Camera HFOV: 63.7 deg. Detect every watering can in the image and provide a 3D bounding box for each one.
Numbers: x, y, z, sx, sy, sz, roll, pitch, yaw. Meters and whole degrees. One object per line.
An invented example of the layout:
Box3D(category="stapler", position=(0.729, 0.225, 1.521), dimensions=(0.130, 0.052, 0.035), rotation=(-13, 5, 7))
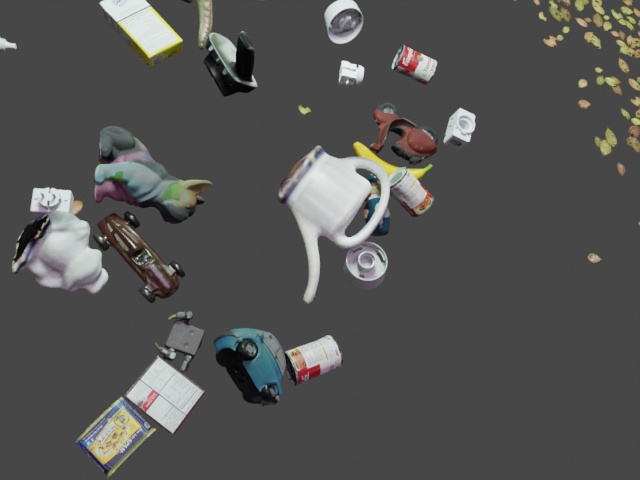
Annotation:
Box3D(category="watering can", position=(0.003, -0.056, 1.111), dimensions=(0.225, 0.103, 0.351), rotation=(36, 74, 3))

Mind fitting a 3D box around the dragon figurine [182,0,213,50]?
Box3D(category="dragon figurine", position=(-0.257, -0.673, 1.189), dimensions=(0.122, 0.239, 0.417), rotation=(-1, 69, -23))

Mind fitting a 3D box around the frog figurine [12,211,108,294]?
Box3D(category="frog figurine", position=(-0.463, 0.027, 0.947), dimensions=(0.157, 0.123, 0.139), rotation=(34, 72, -43))
